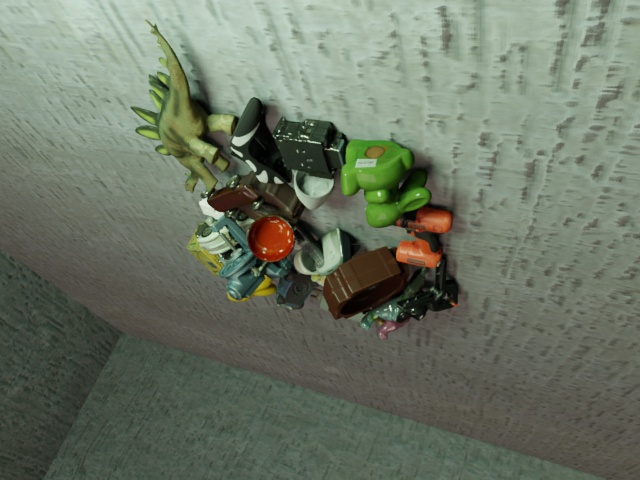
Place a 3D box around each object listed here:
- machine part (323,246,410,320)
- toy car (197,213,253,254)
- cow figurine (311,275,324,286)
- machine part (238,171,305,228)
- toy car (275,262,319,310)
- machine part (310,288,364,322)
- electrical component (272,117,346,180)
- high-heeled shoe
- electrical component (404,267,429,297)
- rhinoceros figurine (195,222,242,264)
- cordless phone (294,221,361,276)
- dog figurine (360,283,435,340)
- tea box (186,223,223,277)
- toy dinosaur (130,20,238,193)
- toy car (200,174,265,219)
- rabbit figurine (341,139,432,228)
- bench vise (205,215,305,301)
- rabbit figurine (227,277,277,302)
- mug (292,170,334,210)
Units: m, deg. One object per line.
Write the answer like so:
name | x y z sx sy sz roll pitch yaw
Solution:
machine part | 0.111 0.107 1.334 0.201 0.087 0.201 -22 158 -12
toy car | -0.233 -0.017 1.435 0.202 0.056 0.073 -23 135 14
cow figurine | 0.067 0.111 1.514 0.168 0.068 0.098 6 156 37
machine part | -0.127 -0.092 1.285 0.179 0.056 0.179 19 154 10
toy car | -0.074 0.124 1.600 0.109 0.161 0.103 19 -157 -27
machine part | 0.086 0.204 1.668 0.243 0.079 0.079 19 154 6
electrical component | -0.013 -0.175 1.034 0.134 0.058 0.114 11 154 22
high-heeled shoe | -0.100 -0.184 1.063 0.145 0.086 0.248 23 159 -9
electrical component | 0.245 0.104 1.366 0.021 0.094 0.063 31 -170 -1
rhinoceros figurine | -0.263 0.013 1.532 0.190 0.112 0.073 38 149 -13
cordless phone | -0.003 -0.004 1.350 0.184 0.089 0.146 46 151 -6
dog figurine | 0.218 0.165 1.476 0.219 0.192 0.108 -40 118 23
tea box | -0.316 0.034 1.629 0.068 0.098 0.169 6 152 31
toy dinosaur | -0.276 -0.231 1.081 0.199 0.105 0.471 26 150 -1
toy car | -0.196 -0.100 1.212 0.089 0.053 0.202 44 151 -22
rabbit figurine | 0.125 -0.099 1.012 0.159 0.121 0.170 -7 133 9
bench vise | -0.183 0.021 1.335 0.240 0.223 0.129 51 158 -18
rabbit figurine | -0.207 0.115 1.616 0.163 0.173 0.121 18 150 17
mug | -0.023 -0.114 1.143 0.110 0.081 0.107 42 164 13
